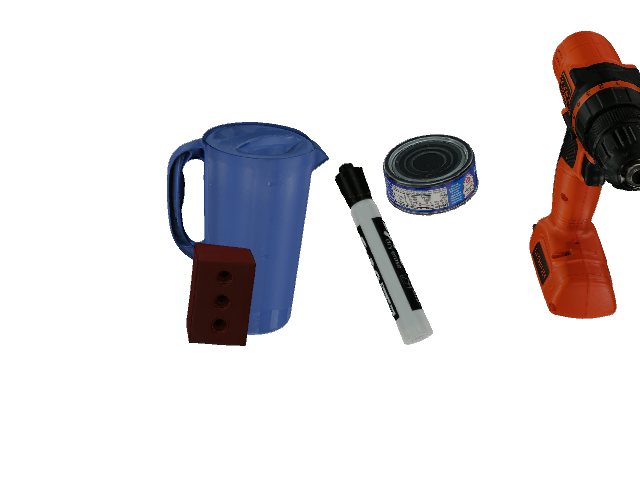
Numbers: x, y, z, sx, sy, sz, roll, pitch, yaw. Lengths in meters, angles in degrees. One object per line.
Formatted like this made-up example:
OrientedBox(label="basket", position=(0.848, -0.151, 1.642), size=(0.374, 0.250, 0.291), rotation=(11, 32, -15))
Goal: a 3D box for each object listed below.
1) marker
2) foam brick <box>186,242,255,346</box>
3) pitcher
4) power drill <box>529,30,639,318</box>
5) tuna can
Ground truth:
OrientedBox(label="marker", position=(0.037, 0.006, 0.659), size=(0.020, 0.121, 0.020), rotation=(-20, -18, -7))
OrientedBox(label="foam brick", position=(-0.089, 0.047, 0.946), size=(0.053, 0.078, 0.051), rotation=(4, 14, -10))
OrientedBox(label="pitcher", position=(-0.091, -0.014, 1.285), size=(0.149, 0.243, 0.144), rotation=(19, 27, 28))
OrientedBox(label="power drill", position=(0.199, -0.037, 0.779), size=(0.057, 0.188, 0.184), rotation=(2, 35, 0))
OrientedBox(label="tuna can", position=(0.101, -0.062, 0.983), size=(0.086, 0.034, 0.086), rotation=(-9, 37, 6))
